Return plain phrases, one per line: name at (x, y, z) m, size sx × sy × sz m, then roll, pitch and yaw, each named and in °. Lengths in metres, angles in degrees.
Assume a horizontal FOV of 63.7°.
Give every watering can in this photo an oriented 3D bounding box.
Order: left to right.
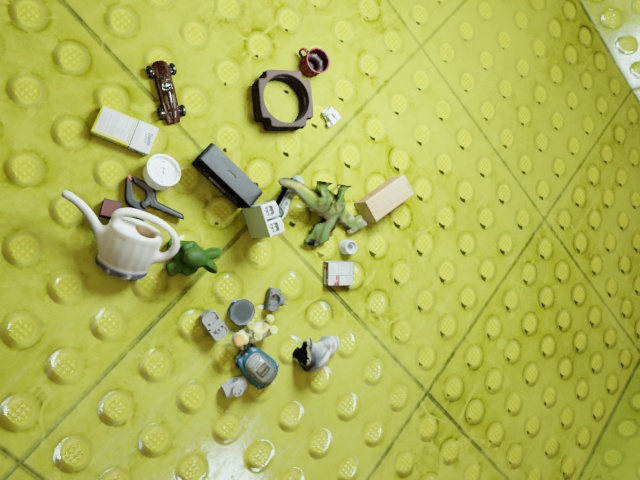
watering can at (-0.587, -0.006, 1.486) m, size 0.346 × 0.106 × 0.221 m, roll 22°, pitch 114°, yaw -20°

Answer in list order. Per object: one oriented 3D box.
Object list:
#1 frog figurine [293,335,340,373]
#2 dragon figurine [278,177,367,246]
frog figurine at (0.005, 0.398, 1.804) m, size 0.159 × 0.125 × 0.135 m, roll 6°, pitch 118°, yaw -35°
dragon figurine at (0.006, -0.091, 1.817) m, size 0.410 × 0.123 × 0.241 m, roll 2°, pitch 101°, yaw -36°
